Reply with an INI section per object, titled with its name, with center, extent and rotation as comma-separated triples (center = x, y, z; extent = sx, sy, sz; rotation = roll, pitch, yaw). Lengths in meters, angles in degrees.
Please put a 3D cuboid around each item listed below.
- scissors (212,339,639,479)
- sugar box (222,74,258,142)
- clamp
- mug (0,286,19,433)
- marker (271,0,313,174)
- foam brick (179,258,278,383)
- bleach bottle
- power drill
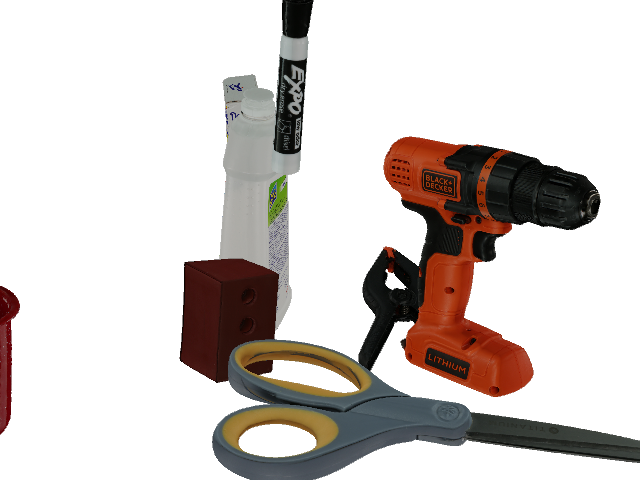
[scissors]
center = 0.041, 0.088, 0.461
extent = 0.202, 0.016, 0.096
rotation = 15, 34, 23
[sugar box]
center = -0.087, -0.097, 1.258
extent = 0.048, 0.176, 0.093
rotation = -8, 26, -4
[clamp]
center = 0.101, 0.076, 1.184
extent = 0.120, 0.171, 0.039
rotation = 5, -43, -5
[mug]
center = -0.237, 0.079, 0.634
extent = 0.093, 0.081, 0.117
rotation = 20, 24, 36
[marker]
center = -0.018, -0.098, 0.665
extent = 0.020, 0.121, 0.020
rotation = 4, 31, -3
[foam brick]
center = -0.067, 0.057, 0.784
extent = 0.052, 0.078, 0.051
rotation = -6, 16, -38
[bleach bottle]
center = -0.062, -0.030, 1.031
extent = 0.068, 0.251, 0.102
rotation = 10, 32, 9
[power drill]
center = 0.127, 0.020, 0.815
extent = 0.057, 0.188, 0.185
rotation = -17, 25, -39
